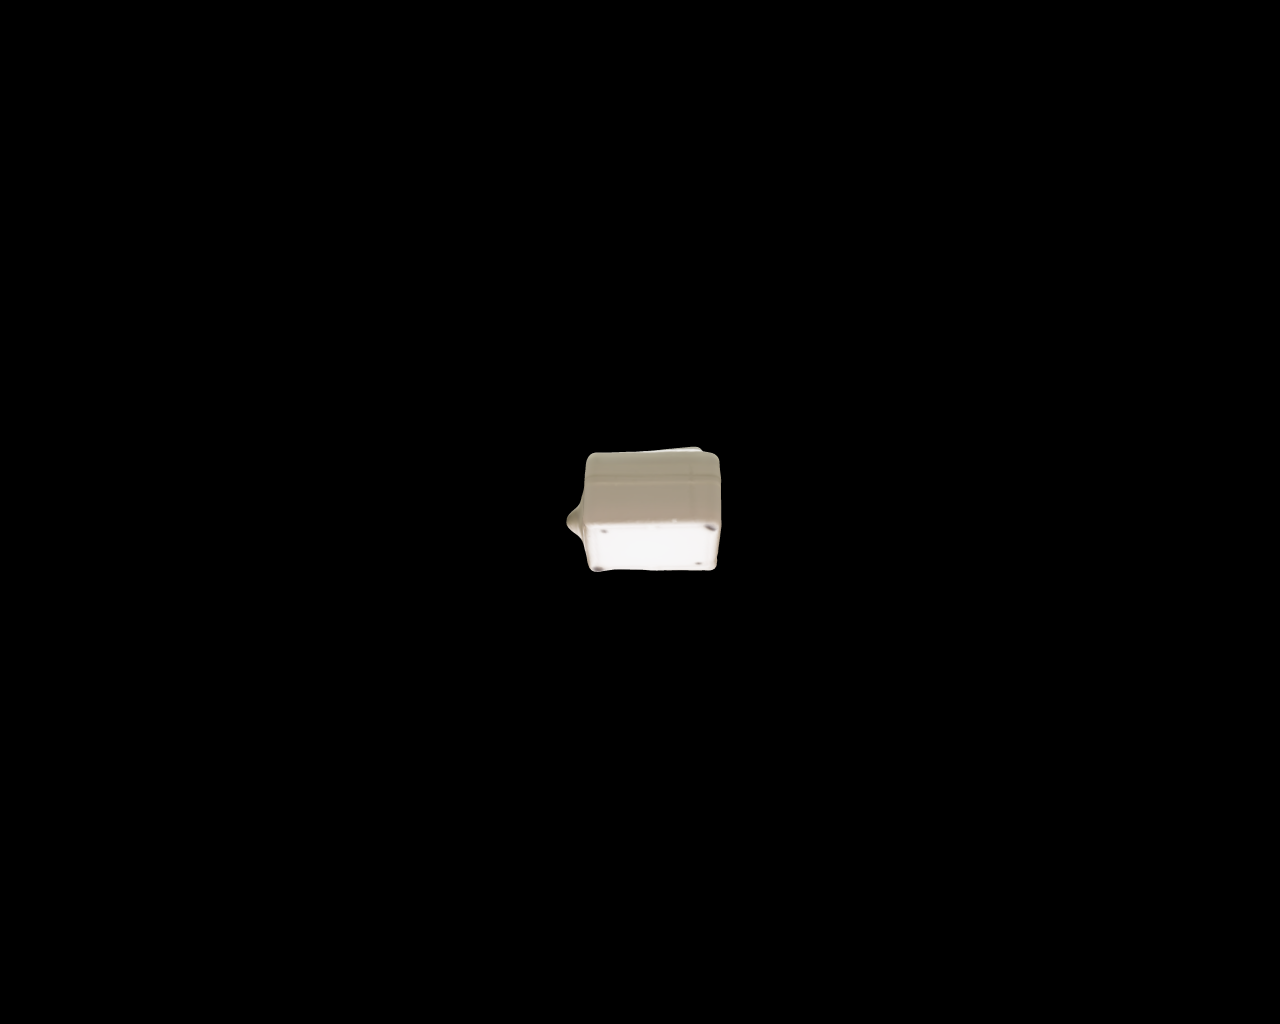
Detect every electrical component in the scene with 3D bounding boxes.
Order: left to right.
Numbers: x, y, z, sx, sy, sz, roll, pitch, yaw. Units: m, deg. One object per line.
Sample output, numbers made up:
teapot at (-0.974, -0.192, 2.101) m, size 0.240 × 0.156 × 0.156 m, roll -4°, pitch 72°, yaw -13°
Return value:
electrical component at (0.001, -0.003, 0.650) m, size 0.096 × 0.061 × 0.061 m, roll 0°, pitch -32°, yaw 0°
